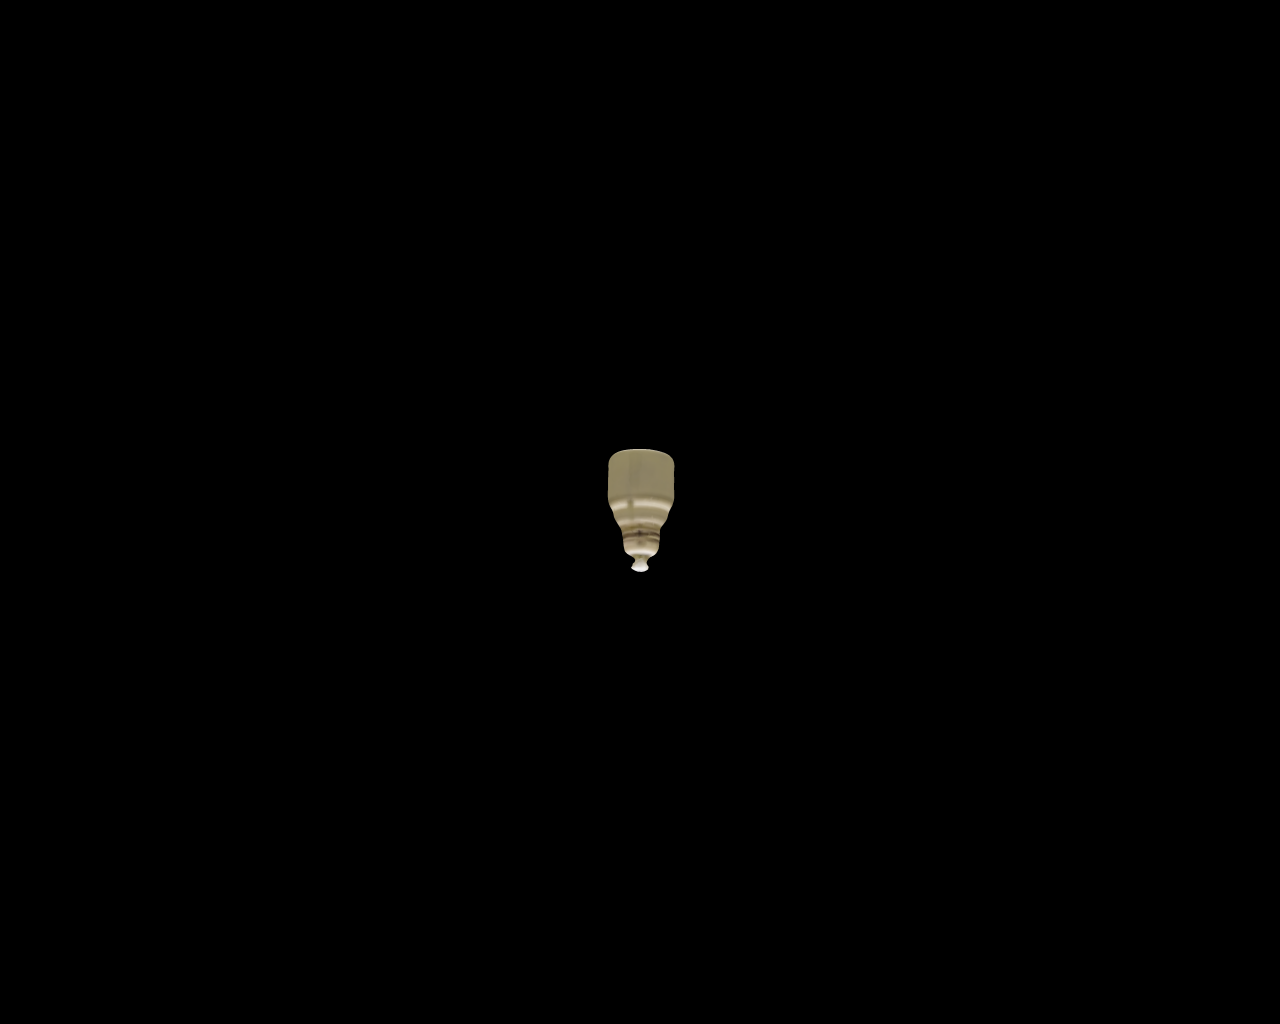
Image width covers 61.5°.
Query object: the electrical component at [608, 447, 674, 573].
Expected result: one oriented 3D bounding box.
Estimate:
[{"bbox_3d":[0.001,-0.003,0.650,0.040,0.078,0.040,0,-14,0],"label":"electrical component"}]
